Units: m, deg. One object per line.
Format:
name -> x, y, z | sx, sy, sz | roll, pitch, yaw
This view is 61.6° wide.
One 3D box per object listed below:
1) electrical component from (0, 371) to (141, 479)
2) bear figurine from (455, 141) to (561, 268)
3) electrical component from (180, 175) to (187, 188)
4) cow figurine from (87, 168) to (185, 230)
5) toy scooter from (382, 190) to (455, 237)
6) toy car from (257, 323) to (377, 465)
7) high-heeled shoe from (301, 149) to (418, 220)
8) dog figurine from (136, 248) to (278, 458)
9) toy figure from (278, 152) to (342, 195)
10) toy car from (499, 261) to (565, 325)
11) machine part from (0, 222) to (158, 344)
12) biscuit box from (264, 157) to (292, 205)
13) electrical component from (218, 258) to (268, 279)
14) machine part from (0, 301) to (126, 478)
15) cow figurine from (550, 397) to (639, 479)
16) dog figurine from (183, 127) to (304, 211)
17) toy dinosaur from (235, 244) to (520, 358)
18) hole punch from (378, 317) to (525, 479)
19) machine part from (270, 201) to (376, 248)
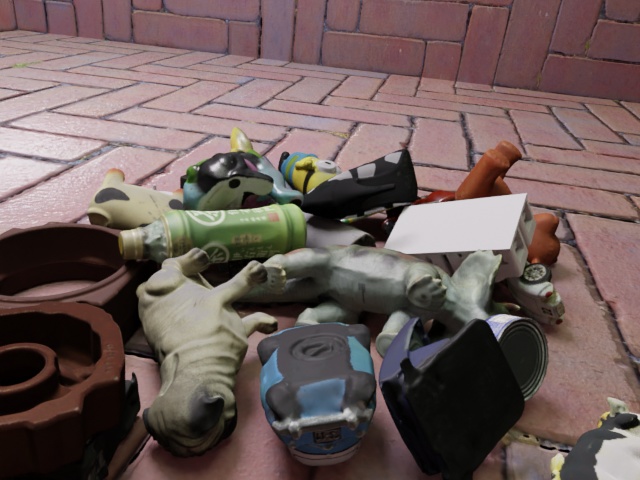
electrical component -> -0.237, 0.160, 0.459 | 0.134, 0.058, 0.115 | 6, 24, 2
bear figurine -> 0.313, -0.043, 0.840 | 0.196, 0.132, 0.120 | 43, 37, 16
electrical component -> -0.229, -0.092, 0.961 | 0.021, 0.063, 0.094 | 19, 30, 25
cow figurine -> -0.221, -0.018, 0.744 | 0.195, 0.085, 0.127 | 19, 34, -10
toy scooter -> 0.171, -0.050, 0.943 | 0.184, 0.075, 0.135 | -13, 30, -24
toy car -> 0.003, 0.143, 0.481 | 0.109, 0.102, 0.162 | -9, 17, -4
high-heeled shoe -> 0.069, -0.082, 0.843 | 0.145, 0.086, 0.249 | -11, 9, 22
dog figurine -> -0.144, 0.110, 0.531 | 0.173, 0.121, 0.190 | -3, 33, 24
toy figure -> -0.019, -0.121, 1.043 | 0.082, 0.089, 0.180 | -11, 22, -32
toy car -> 0.271, 0.046, 0.758 | 0.056, 0.073, 0.202 | -33, 31, 2
machine part -> -0.309, 0.055, 0.628 | 0.202, 0.087, 0.201 | 10, 26, 6
biscuit box -> -0.106, -0.097, 0.999 | 0.063, 0.059, 0.203 | -4, 27, -19
electrical component -> -0.084, 0.034, 0.740 | 0.102, 0.078, 0.045 | -2, 68, -24
machine part -> -0.242, 0.114, 0.427 | 0.179, 0.056, 0.179 | 5, 25, -2
cow figurine -> 0.263, 0.195, 0.473 | 0.098, 0.068, 0.167 | 15, 26, 31
dog figurine -> -0.131, -0.095, 0.789 | 0.191, 0.108, 0.219 | 20, 23, -40
toy dinosaur -> 0.059, 0.059, 0.663 | 0.405, 0.131, 0.192 | 12, 15, 24
hole punch -> 0.107, 0.140, 0.493 | 0.116, 0.142, 0.092 | -34, 16, -31
machine part -> -0.002, -0.002, 0.809 | 0.079, 0.079, 0.244 | -20, 37, -41
